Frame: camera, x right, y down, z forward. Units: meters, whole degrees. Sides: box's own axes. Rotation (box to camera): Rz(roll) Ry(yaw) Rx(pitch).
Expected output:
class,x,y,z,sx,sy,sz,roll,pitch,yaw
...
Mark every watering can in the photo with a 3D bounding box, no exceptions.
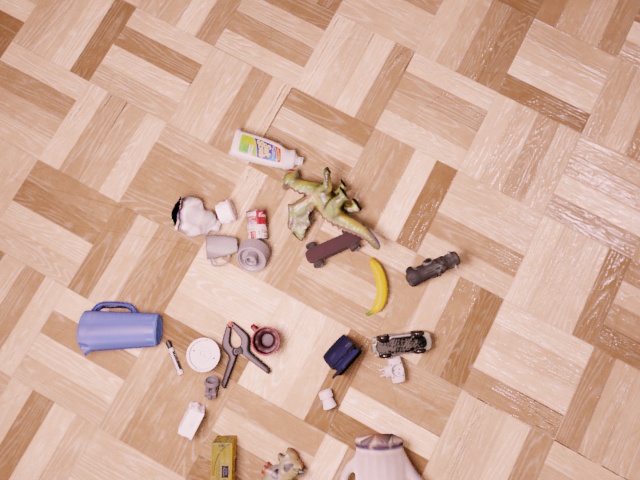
class,x,y,z,sx,sy,sz,roll,pitch,yaw
watering can,0.232,0.724,1.612,0.347,0.103,0.226,-1,81,1

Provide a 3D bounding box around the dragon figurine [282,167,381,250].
class,x,y,z,sx,sy,sz,roll,pitch,yaw
dragon figurine,0.005,-0.088,1.752,0.241,0.121,0.414,-33,75,11

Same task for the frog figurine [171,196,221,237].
class,x,y,z,sx,sy,sz,roll,pitch,yaw
frog figurine,-0.421,-0.077,1.760,0.159,0.121,0.139,10,70,-35
